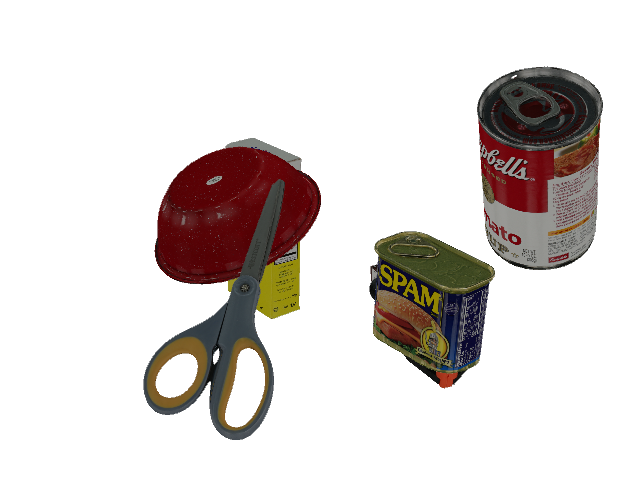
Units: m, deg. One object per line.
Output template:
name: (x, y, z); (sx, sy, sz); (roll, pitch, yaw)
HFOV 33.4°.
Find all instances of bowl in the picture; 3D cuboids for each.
bowl: (-0.084, -0.035, 0.949); (0.162, 0.055, 0.162); (-16, 36, 12)

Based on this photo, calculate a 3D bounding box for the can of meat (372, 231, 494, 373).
can of meat: (0.089, 0.051, 0.880); (0.057, 0.084, 0.102); (-20, 34, -37)

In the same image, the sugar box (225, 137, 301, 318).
sugar box: (-0.063, -0.014, 1.153); (0.048, 0.176, 0.093); (-18, 28, -33)

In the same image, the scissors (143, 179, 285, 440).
scissors: (-0.071, 0.043, 0.739); (0.096, 0.201, 0.016); (-4, -33, 3)

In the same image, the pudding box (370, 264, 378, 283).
pudding box: (0.144, 0.056, 1.586); (0.113, 0.039, 0.090); (-16, 24, -20)

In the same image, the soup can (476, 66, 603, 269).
soup can: (0.128, -0.040, 0.622); (0.068, 0.068, 0.102); (0, -43, 12)

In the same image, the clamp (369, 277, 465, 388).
clamp: (0.125, 0.085, 1.077); (0.120, 0.039, 0.171); (-7, 33, -9)
